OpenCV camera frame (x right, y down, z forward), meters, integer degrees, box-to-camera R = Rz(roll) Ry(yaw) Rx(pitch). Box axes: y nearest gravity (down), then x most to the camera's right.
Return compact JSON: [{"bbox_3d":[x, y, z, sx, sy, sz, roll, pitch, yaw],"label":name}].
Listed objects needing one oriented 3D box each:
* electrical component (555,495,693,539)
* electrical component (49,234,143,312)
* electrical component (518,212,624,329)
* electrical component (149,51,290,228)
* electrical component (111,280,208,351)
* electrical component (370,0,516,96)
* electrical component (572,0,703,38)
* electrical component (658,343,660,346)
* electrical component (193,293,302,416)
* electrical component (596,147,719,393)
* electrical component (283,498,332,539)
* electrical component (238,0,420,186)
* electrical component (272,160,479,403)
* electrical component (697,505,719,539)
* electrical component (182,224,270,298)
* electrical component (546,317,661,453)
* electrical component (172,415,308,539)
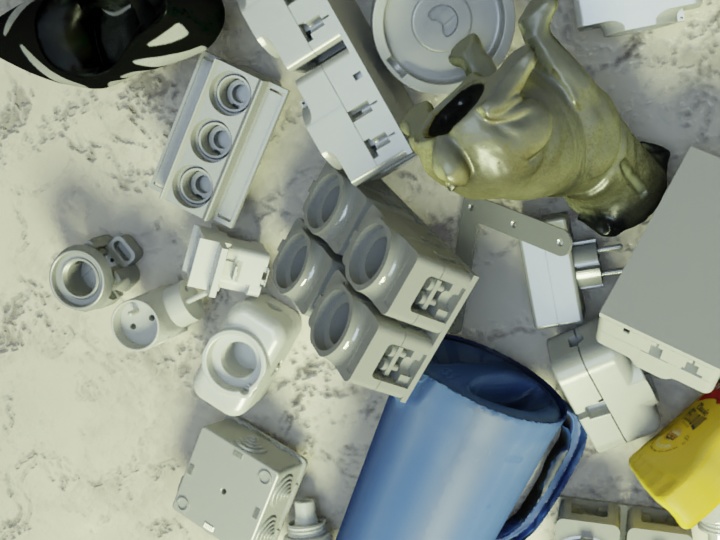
[{"bbox_3d":[0.205,0.287,0.866,0.105,0.060,0.186,5,100,13],"label":"electrical component"},{"bbox_3d":[-0.233,0.004,0.934,0.078,0.057,0.058,-40,88,16],"label":"electrical component"},{"bbox_3d":[0.168,-0.003,0.837,0.076,0.047,0.083,-10,96,15],"label":"electrical component"},{"bbox_3d":[-0.112,-0.107,0.883,0.079,0.063,0.121,27,104,9],"label":"electrical component"},{"bbox_3d":[-0.159,0.033,0.909,0.079,0.077,0.044,-24,92,16],"label":"electrical component"},{"bbox_3d":[0.059,-0.192,0.823,0.108,0.060,0.108,-2,107,-7],"label":"electrical component"},{"bbox_3d":[0.203,-0.205,0.795,0.089,0.050,0.055,-9,96,15],"label":"electrical component"},{"bbox_3d":[0.251,0.046,0.822,0.047,0.055,0.055,-31,90,13],"label":"electrical component"},{"bbox_3d":[-0.097,0.072,0.909,0.054,0.059,0.095,32,105,7],"label":"electrical component"},{"bbox_3d":[0.244,0.001,0.774,0.089,0.061,0.150,26,71,19],"label":"electrical component"},{"bbox_3d":[-0.045,0.230,0.930,0.048,0.048,0.062,-5,91,15],"label":"electrical component"},{"bbox_3d":[-0.020,-0.159,0.830,0.060,0.105,0.186,-29,91,16],"label":"electrical component"},{"bbox_3d":[0.000,0.000,0.809,0.060,0.186,0.105,21,107,-30],"label":"electrical component"},{"bbox_3d":[0.282,0.190,0.841,0.043,0.043,0.062,1,100,14],"label":"electrical component"},{"bbox_3d":[-0.110,-0.006,0.894,0.064,0.081,0.042,12,104,-18],"label":"electrical component"},{"bbox_3d":[0.192,0.087,0.829,0.059,0.053,0.095,-25,116,16],"label":"electrical component"},{"bbox_3d":[-0.105,0.185,0.925,0.100,0.048,0.099,27,104,22],"label":"electrical component"}]
